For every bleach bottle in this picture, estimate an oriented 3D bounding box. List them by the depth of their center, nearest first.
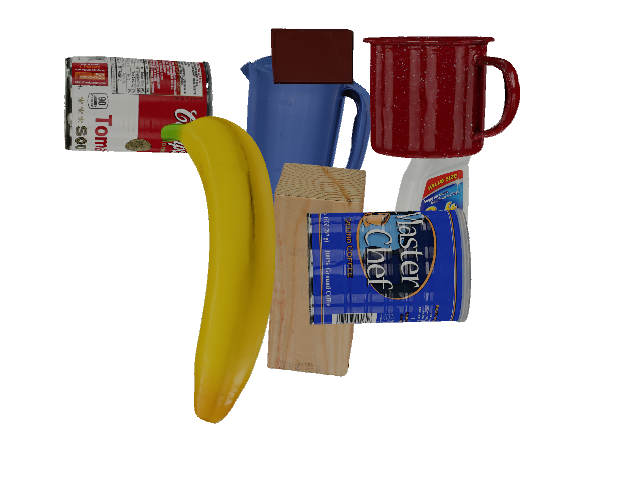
[{"bbox_3d":[0.133,-0.041,1.323,0.102,0.251,0.068,-4,17,-17],"label":"bleach bottle"}]

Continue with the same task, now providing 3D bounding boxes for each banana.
[{"bbox_3d":[-0.052,0.001,0.598,0.037,0.198,0.070,14,-38,-34],"label":"banana"}]

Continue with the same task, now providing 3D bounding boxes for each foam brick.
[{"bbox_3d":[-0.008,-0.178,1.030,0.078,0.051,0.053,0,13,-4],"label":"foam brick"}]

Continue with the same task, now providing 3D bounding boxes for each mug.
[{"bbox_3d":[0.086,-0.102,0.755,0.117,0.081,0.093,8,14,33],"label":"mug"}]

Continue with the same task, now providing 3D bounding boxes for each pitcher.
[{"bbox_3d":[-0.030,-0.117,1.415,0.144,0.243,0.149,-3,24,-22],"label":"pitcher"}]

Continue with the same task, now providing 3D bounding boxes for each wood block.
[{"bbox_3d":[-0.005,0.031,1.146,0.090,0.206,0.090,6,25,4],"label":"wood block"}]

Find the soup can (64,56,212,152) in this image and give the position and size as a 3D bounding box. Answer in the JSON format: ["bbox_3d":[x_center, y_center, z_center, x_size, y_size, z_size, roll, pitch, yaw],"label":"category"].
[{"bbox_3d":[-0.133,-0.098,0.773,0.102,0.068,0.069,0,0,-14],"label":"soup can"}]

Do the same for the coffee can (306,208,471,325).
[{"bbox_3d":[0.059,0.024,0.963,0.140,0.103,0.103,-1,0,0],"label":"coffee can"}]
